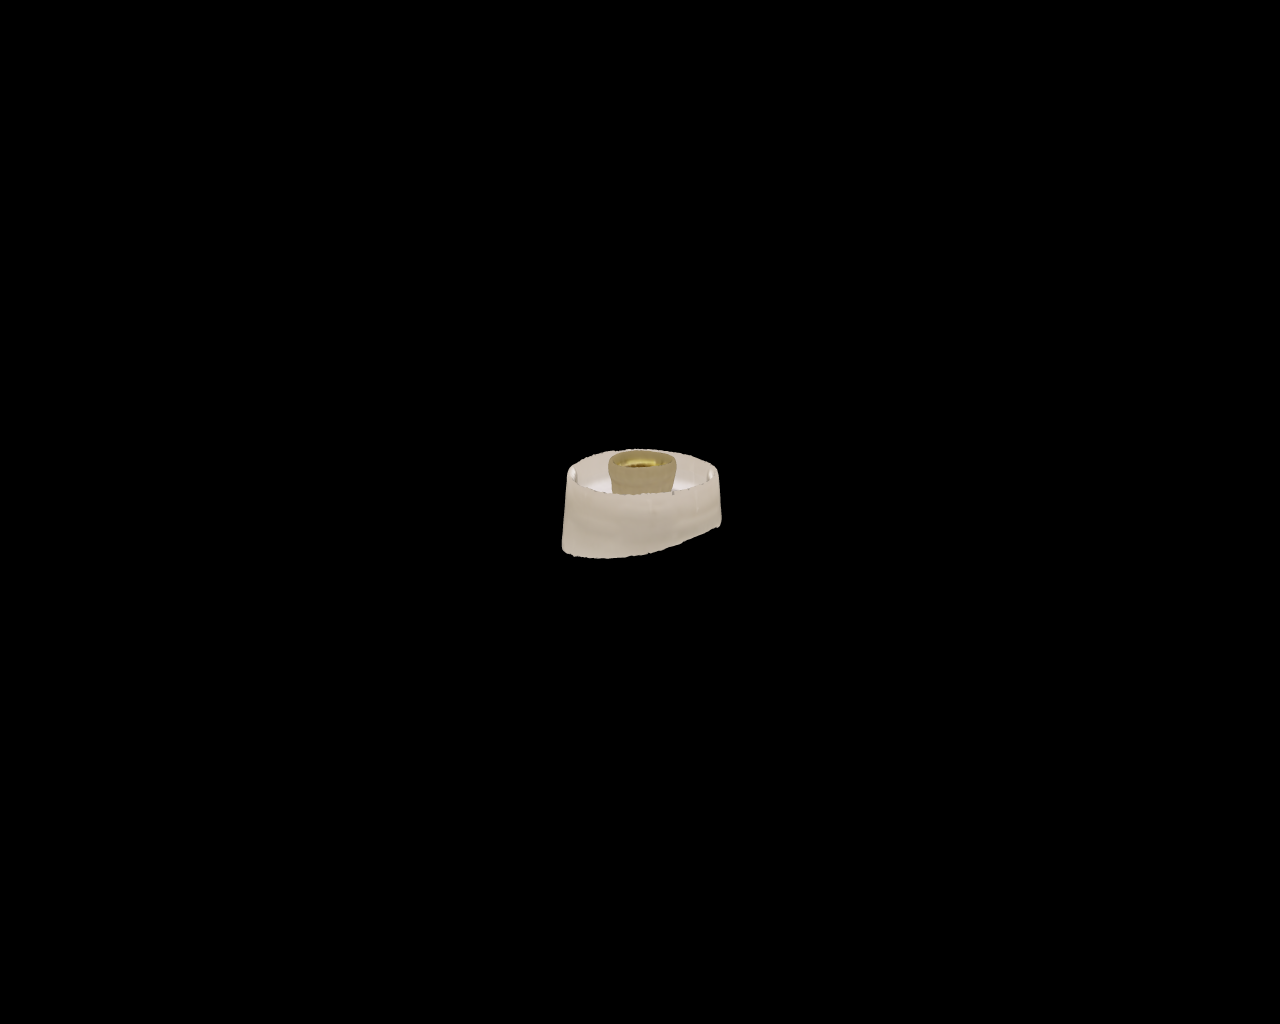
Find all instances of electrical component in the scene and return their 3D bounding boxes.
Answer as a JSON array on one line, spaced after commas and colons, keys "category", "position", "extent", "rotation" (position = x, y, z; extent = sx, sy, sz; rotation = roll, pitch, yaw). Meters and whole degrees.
[{"category": "electrical component", "position": [0.001, -0.003, 0.650], "extent": [0.099, 0.064, 0.099], "rotation": [0, 20, 0]}]
